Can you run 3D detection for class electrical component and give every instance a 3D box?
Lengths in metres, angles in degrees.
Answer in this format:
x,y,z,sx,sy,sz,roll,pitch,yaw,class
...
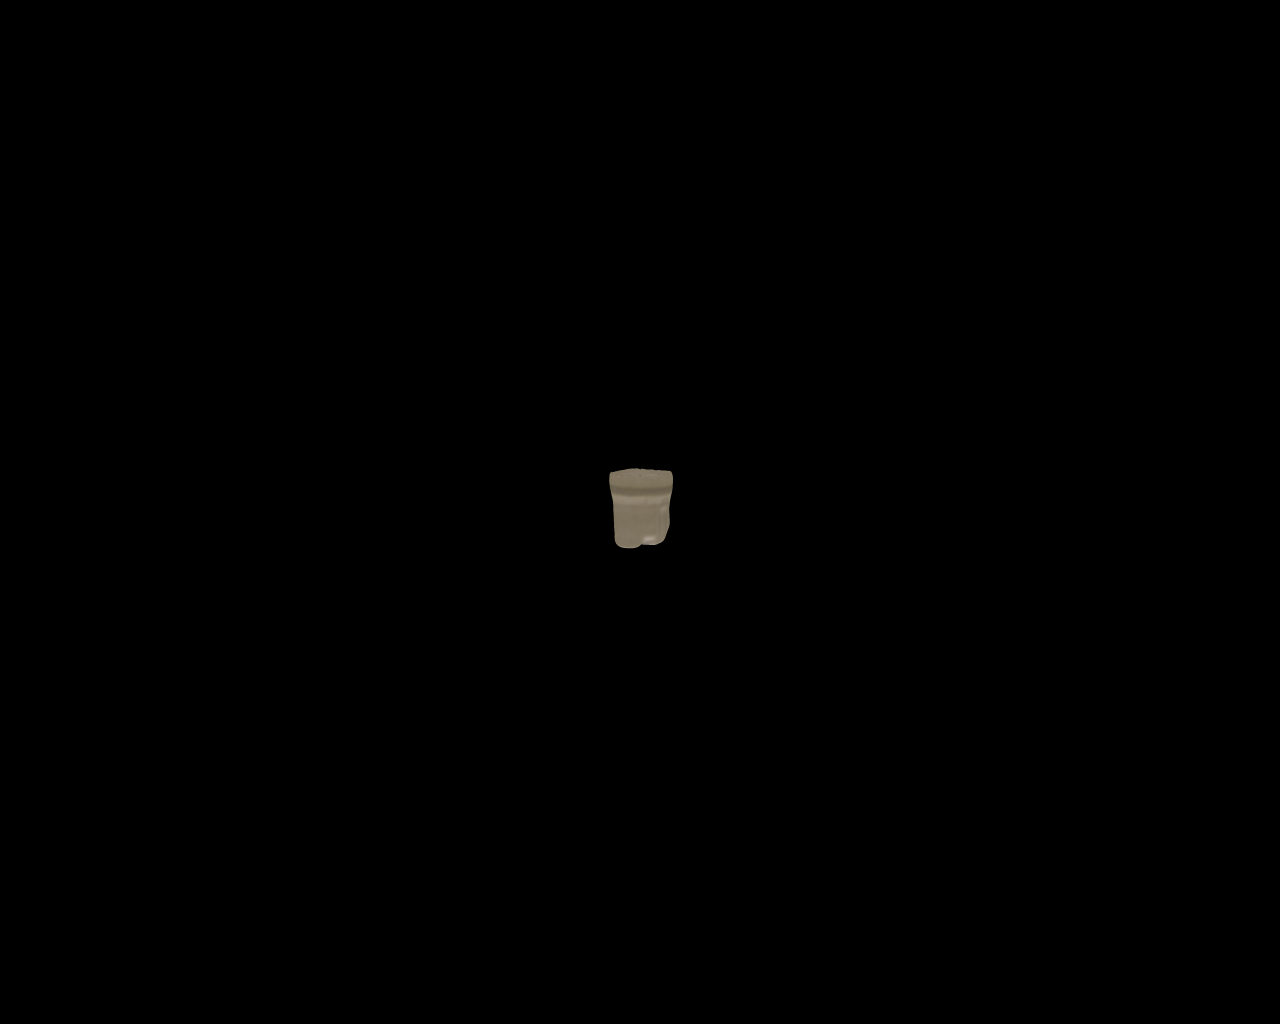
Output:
x,y,z,sx,sy,sz,roll,pitch,yaw,class
0.001,-0.003,0.650,0.040,0.046,0.040,0,9,0,electrical component
